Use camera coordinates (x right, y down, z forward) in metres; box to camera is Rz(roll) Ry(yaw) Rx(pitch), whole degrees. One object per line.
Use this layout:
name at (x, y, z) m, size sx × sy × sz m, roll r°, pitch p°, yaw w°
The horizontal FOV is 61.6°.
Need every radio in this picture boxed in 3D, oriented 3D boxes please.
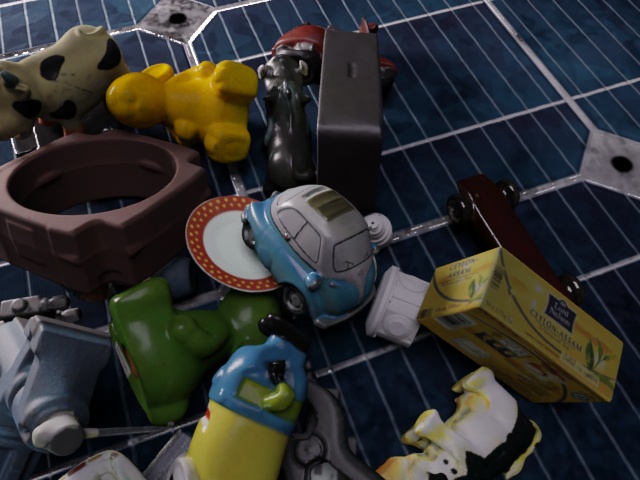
radio at (0.035, -0.146, 0.654) m, size 0.073 × 0.131 × 0.230 m, roll 3°, pitch 46°, yaw 2°

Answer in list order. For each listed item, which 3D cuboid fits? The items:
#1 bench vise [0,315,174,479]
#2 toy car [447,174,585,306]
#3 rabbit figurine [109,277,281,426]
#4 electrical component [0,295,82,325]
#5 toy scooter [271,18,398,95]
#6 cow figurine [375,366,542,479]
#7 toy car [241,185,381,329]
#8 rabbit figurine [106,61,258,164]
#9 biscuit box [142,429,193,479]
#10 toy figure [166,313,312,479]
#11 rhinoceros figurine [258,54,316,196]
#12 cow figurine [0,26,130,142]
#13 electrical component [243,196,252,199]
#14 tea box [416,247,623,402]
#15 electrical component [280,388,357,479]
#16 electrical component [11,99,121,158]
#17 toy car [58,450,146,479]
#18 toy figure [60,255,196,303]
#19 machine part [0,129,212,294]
bench vise at (-0.270, 0.178, 0.473) m, size 0.224 × 0.128 × 0.240 m, roll 19°, pitch 84°, yaw 38°
toy car at (0.223, 0.011, 0.631) m, size 0.089 × 0.053 × 0.202 m, roll -20°, pitch 66°, yaw -17°
rabbit figurine at (-0.106, 0.099, 0.543) m, size 0.170 × 0.121 × 0.159 m, roll -21°, pitch 65°, yaw -30°
electrical component at (-0.310, 0.081, 0.576) m, size 0.094 × 0.063 × 0.021 m, roll -9°, pitch 60°, yaw -5°
toy scooter at (0.027, -0.280, 0.789) m, size 0.184 × 0.075 × 0.135 m, roll 13°, pitch 60°, yaw 3°
cow figurine at (0.128, 0.206, 0.510) m, size 0.167 × 0.068 × 0.098 m, roll -37°, pitch 73°, yaw -19°
toy car at (-0.001, -0.002, 0.546) m, size 0.109 × 0.103 × 0.162 m, roll -23°, pitch 67°, yaw -41°
rabbit figurine at (-0.183, -0.178, 0.679) m, size 0.173 × 0.121 × 0.163 m, roll -5°, pitch 29°, yaw -32°
biscuit box at (-0.163, 0.270, 0.469) m, size 0.063 × 0.059 × 0.203 m, roll 33°, pitch 64°, yaw 16°
toy figure at (-0.059, 0.154, 0.443) m, size 0.089 × 0.082 × 0.180 m, roll 22°, pitch 71°, yaw 17°
rhinoceros figurine at (-0.046, -0.146, 0.688) m, size 0.073 × 0.112 × 0.190 m, roll -5°, pitch 68°, yaw -1°
cow figurine at (-0.317, -0.185, 0.632) m, size 0.086 × 0.127 × 0.195 m, roll 29°, pitch 60°, yaw 18°
electrical component at (-0.053, -0.018, 0.649) m, size 0.102 × 0.045 × 0.078 m, roll 39°, pitch 68°, yaw 20°
tea box at (0.193, 0.088, 0.522) m, size 0.169 × 0.098 × 0.068 m, roll 35°, pitch 62°, yaw -15°
electrical component at (-0.002, 0.206, 0.515) m, size 0.075 × 0.047 × 0.119 m, roll 2°, pitch 59°, yaw 0°
electrical component at (-0.334, -0.142, 0.712) m, size 0.134 × 0.058 × 0.115 m, roll -23°, pitch 61°, yaw -15°
toy car at (-0.134, 0.257, 0.407) m, size 0.073 × 0.056 × 0.201 m, roll -30°, pitch 95°, yaw -29°
toy figure at (-0.220, 0.044, 0.600) m, size 0.155 × 0.064 × 0.058 m, roll -2°, pitch 72°, yaw -3°
machine part at (-0.240, -0.039, 0.596) m, size 0.201 × 0.087 × 0.201 m, roll 17°, pitch 39°, yaw 20°
